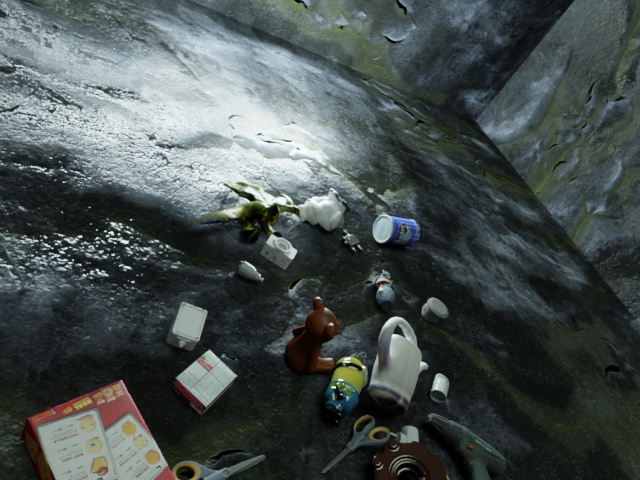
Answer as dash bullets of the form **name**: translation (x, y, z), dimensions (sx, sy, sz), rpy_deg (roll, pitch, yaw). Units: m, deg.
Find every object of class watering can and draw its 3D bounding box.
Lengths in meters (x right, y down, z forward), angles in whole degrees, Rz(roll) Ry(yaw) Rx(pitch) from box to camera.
- **watering can**: translation (0.210, 0.341, 1.318), dimensions (0.341, 0.104, 0.229), rpy_deg (55, 48, -46)

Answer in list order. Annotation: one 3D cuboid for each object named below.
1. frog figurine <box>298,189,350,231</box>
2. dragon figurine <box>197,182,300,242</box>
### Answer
- **frog figurine**: translation (0.005, -0.087, 1.736), dimensions (0.160, 0.120, 0.139), rpy_deg (-27, 71, -15)
- **dragon figurine**: translation (-0.220, -0.105, 1.567), dimensions (0.410, 0.120, 0.247), rpy_deg (5, 27, -40)
